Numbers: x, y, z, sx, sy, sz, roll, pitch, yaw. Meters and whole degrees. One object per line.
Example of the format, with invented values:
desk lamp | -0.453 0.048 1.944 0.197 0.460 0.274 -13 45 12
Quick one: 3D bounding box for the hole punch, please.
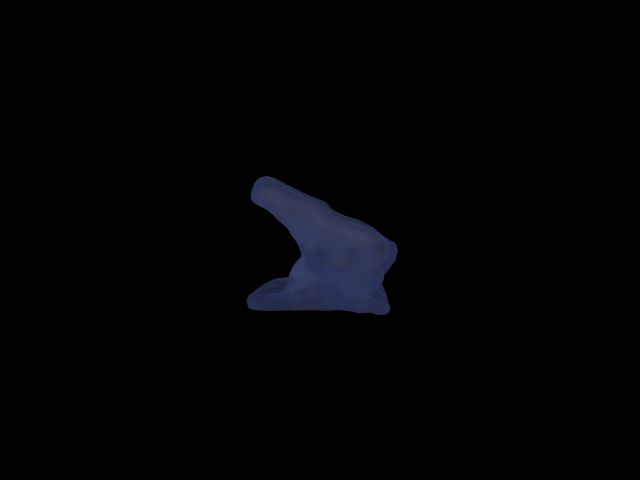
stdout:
hole punch | 0.004 0.001 0.400 0.101 0.091 0.109 0 4 3
